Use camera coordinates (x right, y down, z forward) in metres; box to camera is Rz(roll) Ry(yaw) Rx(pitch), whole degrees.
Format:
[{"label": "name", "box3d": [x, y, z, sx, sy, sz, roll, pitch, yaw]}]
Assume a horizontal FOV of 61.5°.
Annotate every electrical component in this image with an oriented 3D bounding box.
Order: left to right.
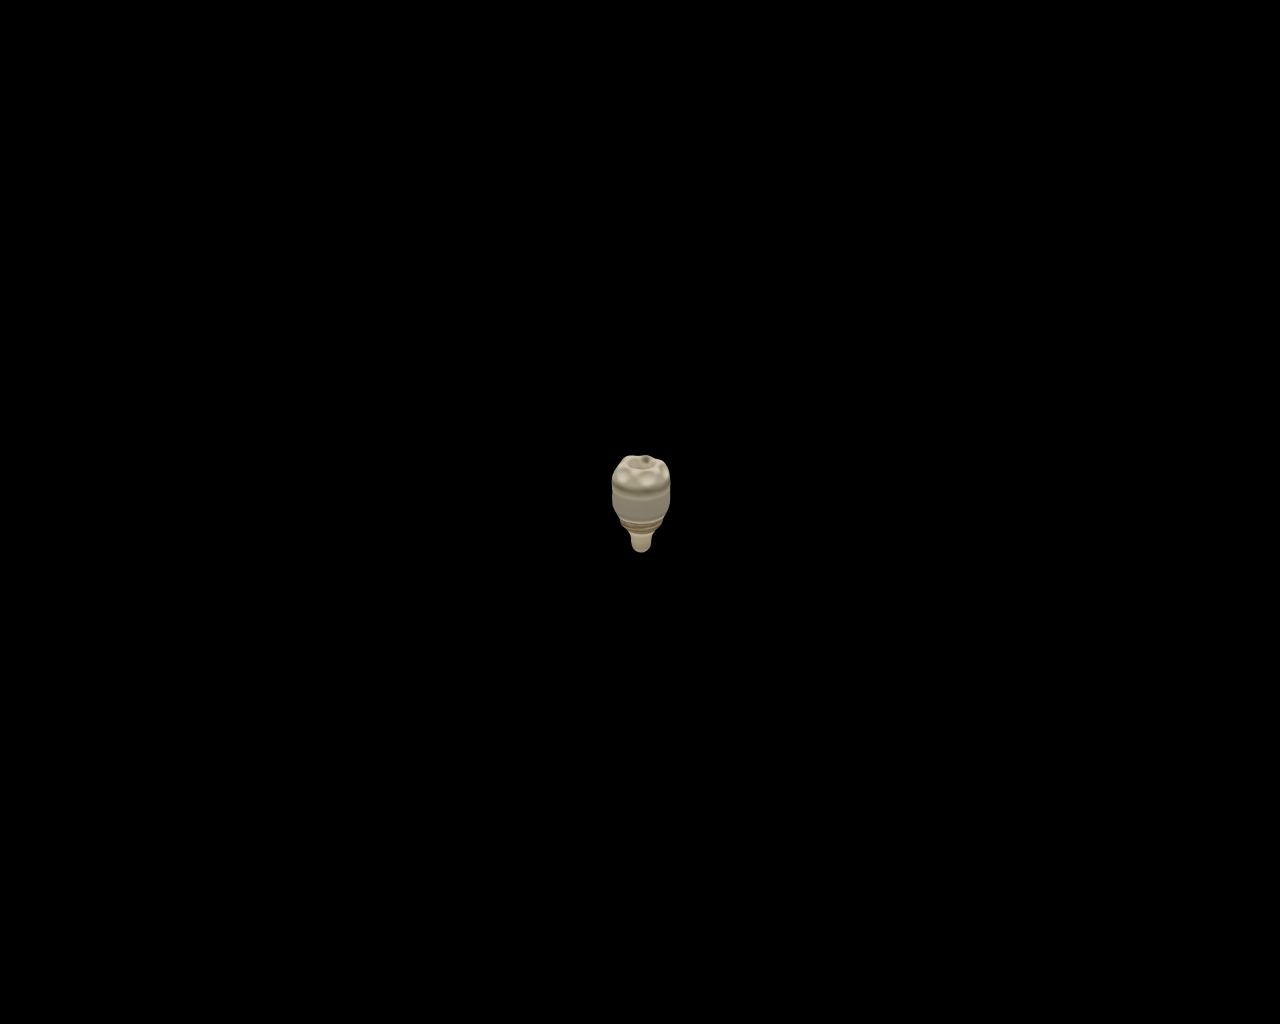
[{"label": "electrical component", "box3d": [0.001, -0.003, 0.650, 0.035, 0.061, 0.035, 0, 28, 0]}]
